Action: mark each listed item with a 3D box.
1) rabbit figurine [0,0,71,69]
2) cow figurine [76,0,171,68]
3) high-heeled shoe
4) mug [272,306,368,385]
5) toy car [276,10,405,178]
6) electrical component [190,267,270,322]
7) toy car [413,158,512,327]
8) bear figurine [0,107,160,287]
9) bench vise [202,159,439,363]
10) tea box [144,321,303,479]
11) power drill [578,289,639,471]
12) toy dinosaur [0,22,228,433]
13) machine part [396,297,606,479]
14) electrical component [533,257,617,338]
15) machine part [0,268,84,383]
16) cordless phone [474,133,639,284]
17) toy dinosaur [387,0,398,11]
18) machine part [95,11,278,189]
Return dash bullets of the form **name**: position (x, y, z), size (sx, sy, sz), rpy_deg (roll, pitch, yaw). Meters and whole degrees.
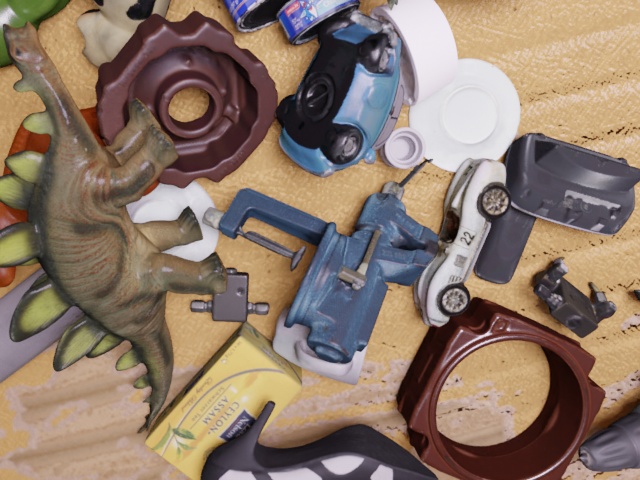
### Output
- **rabbit figurine**: position (-0.336, -0.268, 0.553), size (0.159, 0.121, 0.170), rpy_deg (-10, 117, -8)
- **cow figurine**: position (-0.183, -0.246, 0.536), size (0.127, 0.085, 0.195), rpy_deg (44, 128, -10)
- **high-heeled shoe**: position (-0.002, 0.271, 0.589), size (0.249, 0.086, 0.145), rpy_deg (26, 95, -7)
- **mug**: position (-0.001, 0.120, 0.613), size (0.107, 0.109, 0.080), rpy_deg (13, 111, 7)
- **toy car**: position (0.033, -0.142, 0.554), size (0.103, 0.109, 0.161), rpy_deg (8, 113, -48)
- **electrical component**: position (-0.106, 0.065, 0.638), size (0.094, 0.021, 0.063), rpy_deg (4, 97, -3)
- **toy car**: position (0.157, 0.003, 0.614), size (0.056, 0.073, 0.201), rpy_deg (20, 98, -9)
- **bear figurine**: position (-0.294, -0.046, 0.581), size (0.196, 0.132, 0.120), rpy_deg (-39, 88, 23)
- **bench vise**: position (-0.002, 0.002, 0.574), size (0.241, 0.129, 0.223), rpy_deg (24, 75, 2)
- **tea box**: position (-0.110, 0.192, 0.633), size (0.098, 0.068, 0.169), rpy_deg (40, 94, -7)
- **power drill**: position (0.412, 0.164, 0.632), size (0.232, 0.086, 0.207), rpy_deg (0, 91, -15)
- **toy dinosaur**: position (-0.203, 0.031, 0.532), size (0.199, 0.105, 0.470), rpy_deg (-23, 127, -14)
- **machine part**: position (0.210, 0.186, 0.638), size (0.201, 0.087, 0.201), rpy_deg (25, 96, -7)
- **electrical component**: position (0.300, 0.067, 0.636), size (0.102, 0.078, 0.045), rpy_deg (40, 119, -2)
- **machine part**: position (-0.337, 0.097, 0.606), size (0.243, 0.079, 0.079), rpy_deg (-36, 98, 2)
- **cordless phone**: position (0.270, -0.020, 0.625), size (0.147, 0.089, 0.184), rpy_deg (16, 108, -6)
- **toy dinosaur**: position (0.169, -0.299, 0.483), size (0.405, 0.131, 0.192), rpy_deg (4, 126, -12)
- **machine part**: position (-0.134, -0.140, 0.550), size (0.179, 0.056, 0.179), rpy_deg (-16, 133, -17)
